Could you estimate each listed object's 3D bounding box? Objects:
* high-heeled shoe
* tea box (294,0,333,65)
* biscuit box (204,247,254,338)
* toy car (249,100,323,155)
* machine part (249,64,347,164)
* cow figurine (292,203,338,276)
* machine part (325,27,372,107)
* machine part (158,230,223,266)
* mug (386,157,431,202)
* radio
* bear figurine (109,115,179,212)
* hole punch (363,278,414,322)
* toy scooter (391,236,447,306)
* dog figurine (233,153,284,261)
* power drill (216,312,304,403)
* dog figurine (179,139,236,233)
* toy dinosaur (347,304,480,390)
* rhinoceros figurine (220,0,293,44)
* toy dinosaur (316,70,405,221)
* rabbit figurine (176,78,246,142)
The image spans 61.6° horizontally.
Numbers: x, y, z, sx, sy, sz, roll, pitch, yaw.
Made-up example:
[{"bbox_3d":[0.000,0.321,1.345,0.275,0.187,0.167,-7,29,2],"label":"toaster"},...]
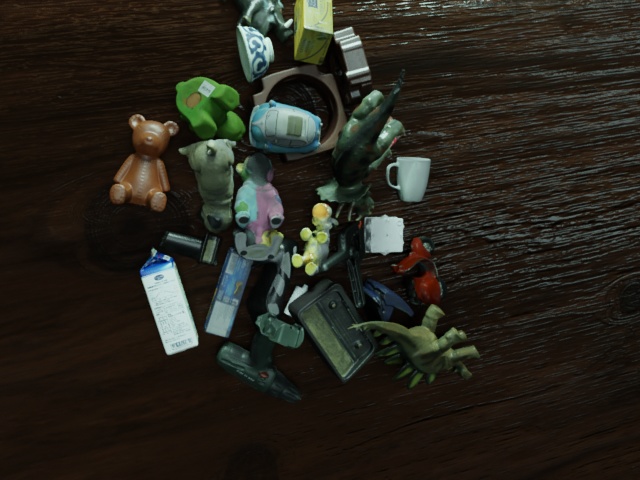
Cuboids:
[{"bbox_3d":[-0.098,0.122,1.288,0.145,0.086,0.248,-26,121,-41],"label":"high-heeled shoe"},{"bbox_3d":[-0.016,-0.489,1.199,0.068,0.098,0.170,6,60,-15],"label":"tea box"},{"bbox_3d":[-0.211,0.120,1.248,0.059,0.063,0.202,18,89,-14],"label":"biscuit box"},{"bbox_3d":[-0.069,-0.236,1.150,0.162,0.103,0.109,7,93,-12],"label":"toy car"},{"bbox_3d":[-0.050,-0.290,1.247,0.201,0.087,0.200,-20,99,-13],"label":"machine part"},{"bbox_3d":[-0.001,-0.004,1.267,0.068,0.098,0.167,23,100,20],"label":"cow figurine"},{"bbox_3d":[0.060,-0.390,1.225,0.056,0.179,0.179,-18,98,-9],"label":"machine part"},{"bbox_3d":[-0.298,0.013,1.234,0.139,0.039,0.084,12,99,-16],"label":"machine part"},{"bbox_3d":[0.218,-0.148,1.325,0.109,0.081,0.107,-5,104,-18],"label":"mug"},{"bbox_3d":[0.036,0.213,1.285,0.131,0.073,0.229,-38,113,-15],"label":"radio"},{"bbox_3d":[-0.372,-0.169,1.158,0.120,0.132,0.195,13,97,-17],"label":"bear figurine"},{"bbox_3d":[0.156,0.149,1.308,0.092,0.142,0.115,-28,113,-9],"label":"hole punch"},{"bbox_3d":[0.240,0.089,1.338,0.135,0.075,0.183,-19,98,-31],"label":"toy scooter"},{"bbox_3d":[-0.143,-0.085,1.212,0.108,0.219,0.191,0,136,-11],"label":"dog figurine"},{"bbox_3d":[-0.111,0.271,1.241,0.232,0.086,0.207,27,130,-7],"label":"power drill"},{"bbox_3d":[-0.228,-0.114,1.177,0.121,0.172,0.190,-10,89,-2],"label":"dog figurine"},{"bbox_3d":[0.244,0.261,1.294,0.198,0.105,0.470,-43,129,9],"label":"toy dinosaur"},{"bbox_3d":[-0.142,-0.524,1.219,0.112,0.073,0.190,-44,101,-16],"label":"rhinoceros figurine"},{"bbox_3d":[0.083,-0.189,1.179,0.131,0.404,0.192,31,67,12],"label":"toy dinosaur"},{"bbox_3d":[-0.240,-0.268,1.180,0.159,0.170,0.121,27,84,27],"label":"rabbit figurine"}]
